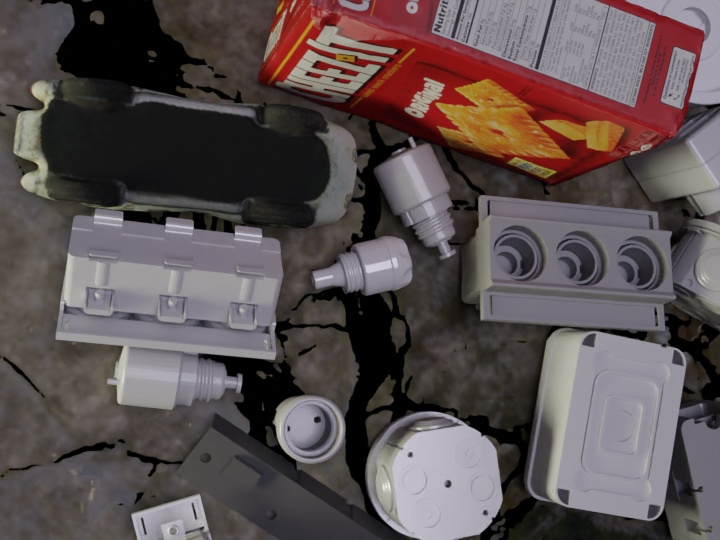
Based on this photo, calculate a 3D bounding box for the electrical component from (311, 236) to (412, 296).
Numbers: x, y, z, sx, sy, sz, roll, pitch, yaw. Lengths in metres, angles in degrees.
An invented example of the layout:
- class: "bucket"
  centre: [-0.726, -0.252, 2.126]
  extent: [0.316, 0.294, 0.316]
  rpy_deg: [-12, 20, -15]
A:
- class: "electrical component"
  centre: [0.000, 0.000, 0.674]
  extent: [0.061, 0.035, 0.035]
  rpy_deg: [-13, 90, -12]

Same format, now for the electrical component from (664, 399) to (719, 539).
- class: "electrical component"
  centre: [0.229, 0.135, 0.713]
  extent: [0.050, 0.056, 0.089]
  rpy_deg: [-14, 91, -14]

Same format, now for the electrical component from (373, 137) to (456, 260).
- class: "electrical component"
  centre: [0.039, -0.044, 0.682]
  extent: [0.040, 0.040, 0.078]
  rpy_deg: [-26, 94, -14]

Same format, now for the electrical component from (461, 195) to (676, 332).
- class: "electrical component"
  centre: [0.130, 0.000, 0.687]
  extent: [0.121, 0.063, 0.078]
  rpy_deg: [4, 75, -14]

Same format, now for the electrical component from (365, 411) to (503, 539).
- class: "electrical component"
  centre: [0.047, 0.130, 0.671]
  extent: [0.080, 0.051, 0.080]
  rpy_deg: [1, 87, -14]

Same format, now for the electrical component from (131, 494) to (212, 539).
- class: "electrical component"
  centre: [-0.103, 0.177, 0.625]
  extent: [0.042, 0.064, 0.081]
  rpy_deg: [-15, 91, -13]

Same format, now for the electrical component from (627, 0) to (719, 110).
- class: "electrical component"
  centre: [0.212, -0.157, 0.720]
  extent: [0.108, 0.060, 0.108]
  rpy_deg: [1, 86, -14]

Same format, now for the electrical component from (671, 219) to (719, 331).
- class: "electrical component"
  centre: [0.239, 0.006, 0.710]
  extent: [0.080, 0.080, 0.051]
  rpy_deg: [34, 85, -10]

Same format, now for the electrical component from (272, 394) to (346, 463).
- class: "electrical component"
  centre: [-0.033, 0.095, 0.655]
  extent: [0.040, 0.046, 0.040]
  rpy_deg: [1, 87, -14]

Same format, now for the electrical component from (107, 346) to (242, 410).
- class: "electrical component"
  centre: [-0.110, 0.063, 0.641]
  extent: [0.078, 0.040, 0.040]
  rpy_deg: [8, 85, -13]

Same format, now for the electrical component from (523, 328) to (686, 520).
- class: "electrical component"
  centre: [0.156, 0.098, 0.696]
  extent: [0.078, 0.057, 0.113]
  rpy_deg: [12, 84, -13]

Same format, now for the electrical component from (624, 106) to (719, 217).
- class: "electrical component"
  centre: [0.230, -0.061, 0.708]
  extent: [0.047, 0.083, 0.075]
  rpy_deg: [-37, 96, -13]

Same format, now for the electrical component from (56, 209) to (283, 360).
- class: "electrical component"
  centre: [-0.109, 0.009, 0.623]
  extent: [0.121, 0.078, 0.063]
  rpy_deg: [7, 125, -13]
